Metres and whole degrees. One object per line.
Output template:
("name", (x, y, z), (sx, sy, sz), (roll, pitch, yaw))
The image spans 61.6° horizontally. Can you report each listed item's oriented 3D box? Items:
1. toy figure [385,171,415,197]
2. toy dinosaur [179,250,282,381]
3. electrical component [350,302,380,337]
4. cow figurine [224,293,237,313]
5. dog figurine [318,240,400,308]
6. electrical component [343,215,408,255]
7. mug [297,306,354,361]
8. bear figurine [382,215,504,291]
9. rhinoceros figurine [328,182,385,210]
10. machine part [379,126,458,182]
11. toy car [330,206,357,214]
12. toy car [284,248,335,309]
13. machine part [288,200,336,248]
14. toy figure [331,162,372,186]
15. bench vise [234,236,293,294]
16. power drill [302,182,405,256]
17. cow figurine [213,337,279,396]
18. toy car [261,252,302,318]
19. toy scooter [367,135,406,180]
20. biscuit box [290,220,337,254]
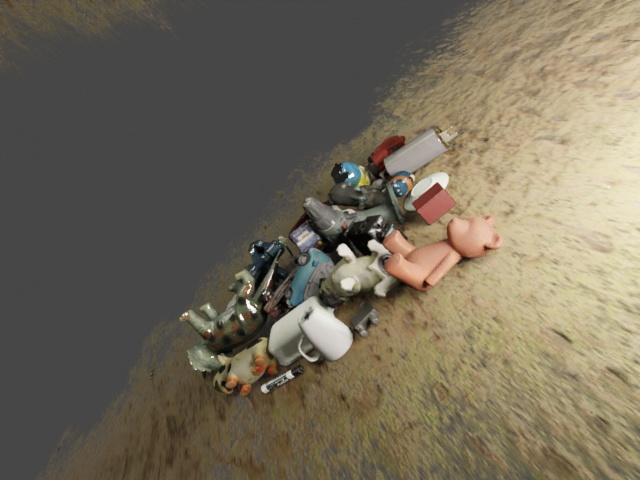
("toy figure", (0.208, -0.142, 1.373), (0.064, 0.058, 0.154), (-53, -1, 24))
("toy dinosaur", (-0.220, 0.213, 1.419), (0.405, 0.192, 0.131), (-37, -6, 9))
("electrical component", (0.091, 0.163, 1.116), (0.063, 0.021, 0.094), (-45, 21, 3))
("cow figurine", (-0.235, 0.185, 1.633), (0.098, 0.068, 0.167), (-33, 23, 44))
("dog figurine", (0.091, 0.088, 1.183), (0.190, 0.172, 0.121), (111, 167, -66))
("electrical component", (0.134, 0.001, 1.207), (0.058, 0.114, 0.134), (-56, 21, -20))
("mug", (-0.003, 0.195, 1.116), (0.109, 0.107, 0.081), (-40, 20, 9))
("bear figurine", (0.229, 0.009, 1.001), (0.196, 0.132, 0.120), (-41, 23, 29))
("rhinoceros figurine", (0.115, -0.116, 1.443), (0.191, 0.112, 0.073), (11, 95, 26))
("machine part", (0.260, -0.233, 1.454), (0.243, 0.079, 0.079), (-31, 25, 32))
("toy car", (0.071, -0.055, 1.486), (0.056, 0.073, 0.202), (-51, 21, -5))
("toy car", (-0.009, 0.106, 1.305), (0.103, 0.109, 0.161), (15, 73, 45))
("machine part", (-0.014, -0.046, 1.656), (0.179, 0.056, 0.179), (-37, 22, 18))
("toy figure", (0.087, -0.185, 1.586), (0.089, 0.082, 0.180), (-13, -6, 29))
("bench vise", (-0.135, 0.094, 1.548), (0.223, 0.128, 0.241), (-41, 40, -23))
("power drill", (0.091, -0.059, 1.289), (0.207, 0.231, 0.086), (-28, 47, 6))
("cow figurine", (-0.186, 0.303, 1.292), (0.195, 0.085, 0.127), (-40, 27, 21))
("toy car", (-0.066, 0.114, 1.384), (0.202, 0.089, 0.053), (-47, -9, -23))
("toy scooter", (0.206, -0.255, 1.610), (0.135, 0.075, 0.184), (-37, 17, 17))
("biscuit box", (-0.003, -0.004, 1.405), (0.063, 0.059, 0.202), (-39, -15, 16))
